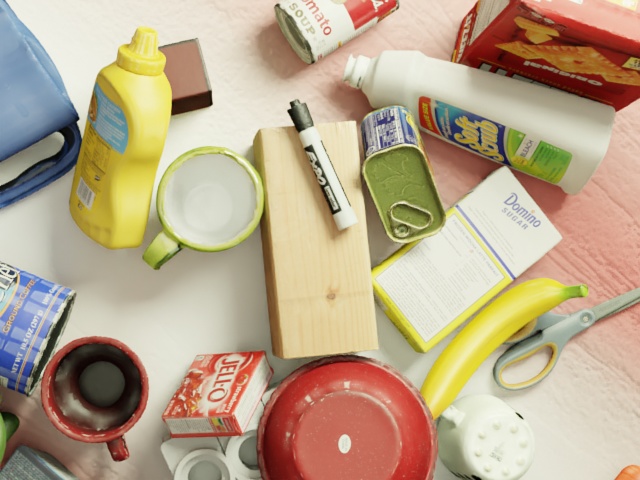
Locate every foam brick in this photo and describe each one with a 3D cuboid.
[{"bbox_3d":[-0.130,-0.149,0.986,0.051,0.078,0.053,-15,88,-5],"label":"foam brick"}]

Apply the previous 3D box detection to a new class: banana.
[{"bbox_3d":[0.156,0.094,0.996,0.197,0.070,0.037,-40,102,-5],"label":"banana"}]

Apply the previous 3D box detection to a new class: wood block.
[{"bbox_3d":[-0.007,0.001,0.987,0.090,0.090,0.206,-5,87,-8],"label":"wood block"}]

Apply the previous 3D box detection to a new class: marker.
[{"bbox_3d":[0.001,-0.067,0.935,0.020,0.020,0.121,-23,90,-7],"label":"marker"}]

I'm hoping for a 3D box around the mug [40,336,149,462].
[{"bbox_3d":[-0.195,0.143,0.962,0.093,0.081,0.117,-21,89,-7],"label":"mug"}]

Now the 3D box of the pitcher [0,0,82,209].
[{"bbox_3d":[-0.340,-0.095,0.943,0.243,0.145,0.149,-33,79,-3],"label":"pitcher"}]

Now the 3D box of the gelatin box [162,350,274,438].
[{"bbox_3d":[-0.091,0.138,0.961,0.073,0.089,0.030,-6,122,24],"label":"gelatin box"}]

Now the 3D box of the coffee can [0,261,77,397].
[{"bbox_3d":[-0.301,0.065,0.943,0.140,0.103,0.103,23,85,-5],"label":"coffee can"}]

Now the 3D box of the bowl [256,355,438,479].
[{"bbox_3d":[0.023,0.178,0.922,0.162,0.055,0.162,0,79,1],"label":"bowl"}]

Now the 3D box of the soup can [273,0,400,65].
[{"bbox_3d":[0.015,-0.221,1.011,0.102,0.068,0.068,-34,91,-6],"label":"soup can"}]

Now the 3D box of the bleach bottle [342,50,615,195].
[{"bbox_3d":[0.144,-0.122,1.015,0.251,0.103,0.068,18,67,3],"label":"bleach bottle"}]

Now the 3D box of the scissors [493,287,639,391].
[{"bbox_3d":[0.242,0.067,1.048,0.201,0.016,0.096,-39,92,-7],"label":"scissors"}]

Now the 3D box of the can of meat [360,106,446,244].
[{"bbox_3d":[0.074,-0.062,0.983,0.057,0.084,0.102,-18,123,10],"label":"can of meat"}]

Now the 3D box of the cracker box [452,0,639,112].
[{"bbox_3d":[0.225,-0.181,0.957,0.164,0.214,0.072,18,80,-5],"label":"cracker box"}]

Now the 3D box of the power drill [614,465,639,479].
[{"bbox_3d":[0.313,0.339,1.021,0.187,0.057,0.184,40,84,-3],"label":"power drill"}]

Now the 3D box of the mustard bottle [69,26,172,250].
[{"bbox_3d":[-0.171,-0.094,0.932,0.058,0.096,0.192,-3,124,-35],"label":"mustard bottle"}]

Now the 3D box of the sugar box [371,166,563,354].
[{"bbox_3d":[0.135,0.019,1.024,0.176,0.048,0.093,-38,91,-10],"label":"sugar box"}]
